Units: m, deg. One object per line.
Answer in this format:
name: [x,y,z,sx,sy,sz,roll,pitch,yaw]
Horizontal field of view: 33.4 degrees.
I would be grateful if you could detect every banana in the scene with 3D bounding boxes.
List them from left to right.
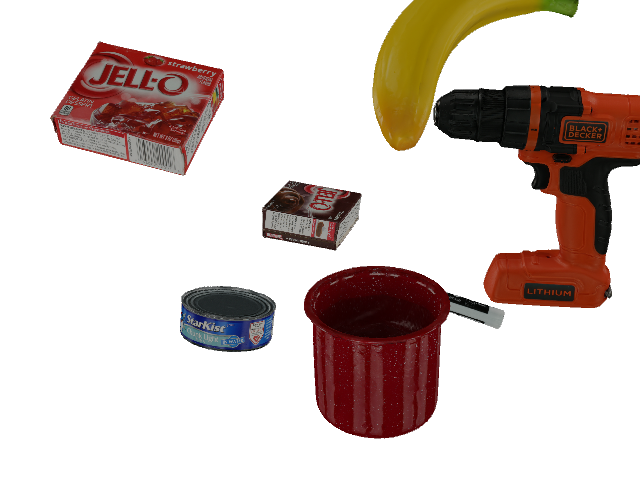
banana: [0.079,-0.120,0.621,0.070,0.037,0.197,32,51,23]

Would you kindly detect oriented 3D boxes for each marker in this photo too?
marker: [0.116,0.057,1.026,0.121,0.020,0.020,19,1,3]

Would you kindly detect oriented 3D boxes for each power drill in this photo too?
power drill: [0.181,-0.037,0.884,0.184,0.188,0.057,4,29,5]

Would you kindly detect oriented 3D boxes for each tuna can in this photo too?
tuna can: [-0.085,0.071,0.967,0.086,0.034,0.086,6,15,-2]

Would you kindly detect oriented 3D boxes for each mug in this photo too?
mug: [0.043,0.069,0.705,0.093,0.081,0.117,17,33,30]

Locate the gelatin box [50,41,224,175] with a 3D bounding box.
gelatin box: [-0.115,-0.086,0.679,0.089,0.073,0.030,15,-37,9]

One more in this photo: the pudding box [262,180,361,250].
pudding box: [-0.009,-0.030,1.210,0.090,0.039,0.113,10,24,12]
